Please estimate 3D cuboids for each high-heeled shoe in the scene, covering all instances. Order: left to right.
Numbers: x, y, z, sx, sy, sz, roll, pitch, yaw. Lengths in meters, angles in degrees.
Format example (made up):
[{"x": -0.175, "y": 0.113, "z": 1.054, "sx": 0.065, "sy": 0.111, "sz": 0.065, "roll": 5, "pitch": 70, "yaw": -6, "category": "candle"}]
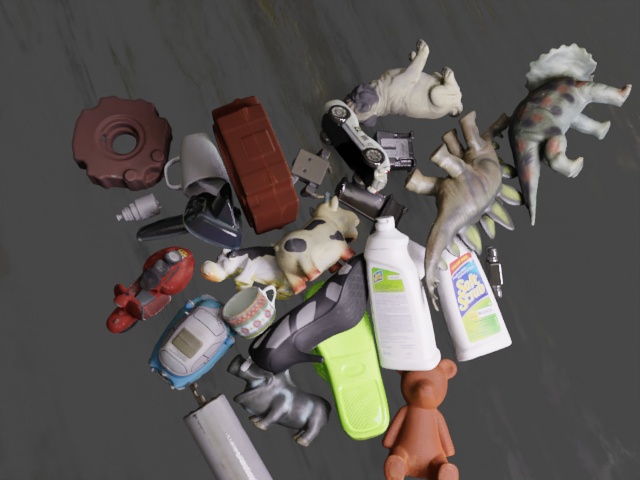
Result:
[{"x": -0.013, "y": 0.115, "z": 0.894, "sx": 0.145, "sy": 0.086, "sz": 0.249, "roll": 1, "pitch": 45, "yaw": 35, "category": "high-heeled shoe"}]

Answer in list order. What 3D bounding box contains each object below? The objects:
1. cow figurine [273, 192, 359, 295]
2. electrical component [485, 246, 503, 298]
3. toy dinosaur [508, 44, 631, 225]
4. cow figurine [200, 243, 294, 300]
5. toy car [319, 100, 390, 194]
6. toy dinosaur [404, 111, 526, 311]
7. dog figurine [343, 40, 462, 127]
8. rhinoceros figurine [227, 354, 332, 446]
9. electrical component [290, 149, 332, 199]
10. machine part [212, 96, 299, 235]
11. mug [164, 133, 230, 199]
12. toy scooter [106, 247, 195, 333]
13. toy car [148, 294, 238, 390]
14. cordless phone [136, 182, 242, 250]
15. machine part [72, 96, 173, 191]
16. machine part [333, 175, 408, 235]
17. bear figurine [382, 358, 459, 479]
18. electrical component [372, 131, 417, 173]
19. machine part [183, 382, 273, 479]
[{"x": -0.002, "y": -0.003, "z": 0.933, "sx": 0.195, "sy": 0.085, "sz": 0.127, "roll": -29, "pitch": 82, "yaw": -43, "category": "cow figurine"}, {"x": 0.320, "y": 0.059, "z": 0.990, "sx": 0.021, "sy": 0.063, "sz": 0.094, "roll": -8, "pitch": 92, "yaw": 11, "category": "electrical component"}, {"x": 0.430, "y": -0.221, "z": 1.011, "sx": 0.192, "sy": 0.131, "sz": 0.405, "roll": 33, "pitch": 67, "yaw": 25, "category": "toy dinosaur"}, {"x": -0.119, "y": 0.042, "z": 0.937, "sx": 0.167, "sy": 0.068, "sz": 0.098, "roll": 13, "pitch": 68, "yaw": -7, "category": "cow figurine"}, {"x": 0.062, "y": -0.173, "z": 0.986, "sx": 0.056, "sy": 0.073, "sz": 0.202, "roll": -20, "pitch": 63, "yaw": -30, "category": "toy car"}, {"x": 0.263, "y": -0.083, "z": 0.967, "sx": 0.198, "sy": 0.105, "sz": 0.471, "roll": 40, "pitch": 60, "yaw": 0, "category": "toy dinosaur"}, {"x": 0.159, "y": -0.259, "z": 1.036, "sx": 0.190, "sy": 0.121, "sz": 0.172, "roll": -42, "pitch": 82, "yaw": 0, "category": "dog figurine"}, {"x": -0.072, "y": 0.260, "z": 0.891, "sx": 0.190, "sy": 0.073, "sz": 0.112, "roll": 30, "pitch": 77, "yaw": 0, "category": "rhinoceros figurine"}, {"x": -0.017, "y": -0.124, "z": 0.999, "sx": 0.078, "sy": 0.045, "sz": 0.102, "roll": 17, "pitch": 76, "yaw": -6, "category": "electrical component"}, {"x": -0.111, "y": -0.119, "z": 0.907, "sx": 0.087, "sy": 0.201, "sz": 0.201, "roll": -22, "pitch": 81, "yaw": -7, "category": "machine part"}, {"x": -0.225, "y": -0.133, "z": 0.965, "sx": 0.110, "sy": 0.080, "sz": 0.107, "roll": -14, "pitch": 68, "yaw": -1, "category": "mug"}, {"x": -0.281, "y": 0.076, "z": 0.876, "sx": 0.075, "sy": 0.135, "sz": 0.184, "roll": 41, "pitch": 75, "yaw": 4, "category": "toy scooter"}, {"x": -0.210, "y": 0.164, "z": 0.882, "sx": 0.109, "sy": 0.103, "sz": 0.161, "roll": 42, "pitch": 74, "yaw": 4, "category": "toy car"}, {"x": -0.226, "y": -0.022, "z": 0.905, "sx": 0.184, "sy": 0.147, "sz": 0.088, "roll": -15, "pitch": 114, "yaw": -3, "category": "cordless phone"}, {"x": -0.354, "y": -0.175, "z": 0.966, "sx": 0.179, "sy": 0.056, "sz": 0.179, "roll": 1, "pitch": 76, "yaw": -6, "category": "machine part"}, {"x": 0.089, "y": -0.064, "z": 1.004, "sx": 0.139, "sy": 0.039, "sz": 0.084, "roll": 32, "pitch": 81, "yaw": -1, "category": "machine part"}, {"x": 0.171, "y": 0.291, "z": 0.887, "sx": 0.120, "sy": 0.132, "sz": 0.195, "roll": 9, "pitch": 82, "yaw": 6, "category": "bear figurine"}, {"x": 0.120, "y": -0.168, "z": 1.026, "sx": 0.119, "sy": 0.047, "sz": 0.075, "roll": 2, "pitch": 77, "yaw": -8, "category": "electrical component"}, {"x": -0.147, "y": 0.338, "z": 0.862, "sx": 0.079, "sy": 0.079, "sz": 0.243, "roll": -31, "pitch": 83, "yaw": -13, "category": "machine part"}]
